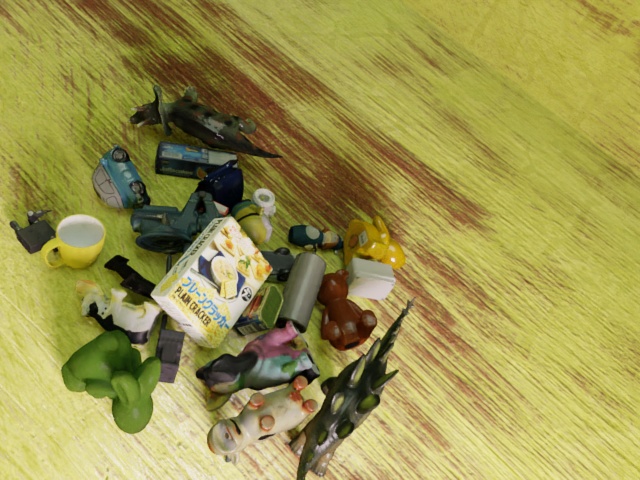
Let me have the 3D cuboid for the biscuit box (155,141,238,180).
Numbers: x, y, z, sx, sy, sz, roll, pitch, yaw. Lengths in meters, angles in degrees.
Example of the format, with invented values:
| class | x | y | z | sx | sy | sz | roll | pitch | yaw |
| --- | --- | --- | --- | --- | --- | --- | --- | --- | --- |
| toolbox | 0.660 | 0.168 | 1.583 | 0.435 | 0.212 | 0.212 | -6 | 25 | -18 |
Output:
| class | x | y | z | sx | sy | sz | roll | pitch | yaw |
| --- | --- | --- | --- | --- | --- | --- | --- | --- | --- |
| biscuit box | -0.315 | -0.196 | 1.373 | 0.203 | 0.062 | 0.059 | 6 | 49 | -23 |

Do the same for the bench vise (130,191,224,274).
| class | x | y | z | sx | sy | sz | roll | pitch | yaw |
| --- | --- | --- | --- | --- | --- | --- | --- | --- | --- |
| bench vise | -0.293 | 0.017 | 1.147 | 0.223 | 0.129 | 0.240 | 7 | 69 | -20 |

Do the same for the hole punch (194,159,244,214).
| class | x | y | z | sx | sy | sz | roll | pitch | yaw |
| --- | --- | --- | --- | --- | --- | --- | --- | --- | --- |
| hole punch | -0.240 | -0.119 | 1.310 | 0.092 | 0.115 | 0.142 | 46 | 45 | 5 |

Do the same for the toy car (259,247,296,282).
| class | x | y | z | sx | sy | sz | roll | pitch | yaw |
| --- | --- | --- | --- | --- | --- | --- | --- | --- | --- |
| toy car | -0.139 | 0.058 | 1.237 | 0.202 | 0.056 | 0.073 | 2 | 56 | -25 |

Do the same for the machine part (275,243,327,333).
| class | x | y | z | sx | sy | sz | roll | pitch | yaw |
| --- | --- | --- | --- | --- | --- | --- | --- | --- | --- |
| machine part | -0.042 | 0.115 | 1.187 | 0.079 | 0.079 | 0.243 | 22 | 58 | -8 |

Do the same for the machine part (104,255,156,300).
| class | x | y | z | sx | sy | sz | roll | pitch | yaw |
| --- | --- | --- | --- | --- | --- | --- | --- | --- | --- |
| machine part | -0.377 | 0.074 | 1.073 | 0.139 | 0.039 | 0.084 | 32 | 0 | 35 |

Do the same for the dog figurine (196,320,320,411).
| class | x | y | z | sx | sy | sz | roll | pitch | yaw |
| --- | --- | --- | --- | --- | --- | --- | --- | --- | --- |
| dog figurine | -0.123 | 0.252 | 1.039 | 0.219 | 0.191 | 0.108 | -24 | 62 | -2 |

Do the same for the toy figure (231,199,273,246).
| class | x | y | z | sx | sy | sz | roll | pitch | yaw |
| --- | --- | --- | --- | --- | --- | --- | --- | --- | --- |
| toy figure | -0.167 | -0.040 | 1.263 | 0.089 | 0.082 | 0.180 | -35 | 31 | -7 |

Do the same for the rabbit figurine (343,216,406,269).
| class | x | y | z | sx | sy | sz | roll | pitch | yaw |
| --- | --- | --- | --- | --- | --- | --- | --- | --- | --- |
| rabbit figurine | 0.145 | 0.021 | 1.398 | 0.173 | 0.122 | 0.162 | 21 | 33 | -29 |

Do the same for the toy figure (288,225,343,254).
| class | x | y | z | sx | sy | sz | roll | pitch | yaw |
| --- | --- | --- | --- | --- | --- | --- | --- | --- | --- |
| toy figure | -0.003 | -0.002 | 1.363 | 0.154 | 0.058 | 0.064 | 9 | 86 | -23 |

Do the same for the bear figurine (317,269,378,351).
| class | x | y | z | sx | sy | sz | roll | pitch | yaw |
| --- | --- | --- | --- | --- | --- | --- | --- | --- | --- |
| bear figurine | 0.043 | 0.142 | 1.203 | 0.120 | 0.131 | 0.196 | -15 | 62 | -7 |

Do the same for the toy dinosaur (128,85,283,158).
| class | x | y | z | sx | sy | sz | roll | pitch | yaw |
| --- | --- | --- | --- | --- | --- | --- | --- | --- | --- |
| toy dinosaur | -0.295 | -0.295 | 1.396 | 0.405 | 0.131 | 0.192 | 22 | 26 | 2 |

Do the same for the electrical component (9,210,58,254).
| class | x | y | z | sx | sy | sz | roll | pitch | yaw |
| --- | --- | --- | --- | --- | --- | --- | --- | --- | --- |
| electrical component | -0.568 | -0.017 | 1.088 | 0.078 | 0.045 | 0.102 | -25 | 65 | -42 |

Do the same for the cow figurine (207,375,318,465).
| class | x | y | z | sx | sy | sz | roll | pitch | yaw |
| --- | --- | --- | --- | --- | --- | --- | --- | --- | --- |
| cow figurine | -0.111 | 0.323 | 0.955 | 0.195 | 0.127 | 0.085 | -13 | 57 | -38 |

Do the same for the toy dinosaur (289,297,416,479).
| class | x | y | z | sx | sy | sz | roll | pitch | yaw |
| --- | --- | --- | --- | --- | --- | --- | --- | --- | --- |
| toy dinosaur | 0.072 | 0.287 | 1.031 | 0.105 | 0.198 | 0.471 | 36 | 45 | 2 |

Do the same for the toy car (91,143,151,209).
| class | x | y | z | sx | sy | sz | roll | pitch | yaw |
| --- | --- | --- | --- | --- | --- | --- | --- | --- | --- |
| toy car | -0.459 | -0.127 | 1.218 | 0.103 | 0.109 | 0.161 | -26 | 76 | -16 |

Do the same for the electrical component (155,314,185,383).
| class | x | y | z | sx | sy | sz | roll | pitch | yaw |
| --- | --- | --- | --- | --- | --- | --- | --- | --- | --- |
| electrical component | -0.286 | 0.201 | 1.015 | 0.048 | 0.074 | 0.119 | 13 | 43 | -15 |

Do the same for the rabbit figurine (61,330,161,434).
| class | x | y | z | sx | sy | sz | roll | pitch | yaw |
| --- | --- | --- | --- | --- | --- | --- | --- | --- | --- |
| rabbit figurine | -0.331 | 0.241 | 0.917 | 0.121 | 0.159 | 0.170 | -25 | 80 | -51 |

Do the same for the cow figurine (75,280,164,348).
| class | x | y | z | sx | sy | sz | roll | pitch | yaw |
| --- | --- | --- | --- | --- | --- | --- | --- | --- | --- |
| cow figurine | -0.392 | 0.138 | 1.018 | 0.167 | 0.068 | 0.098 | 22 | 83 | -6 |
